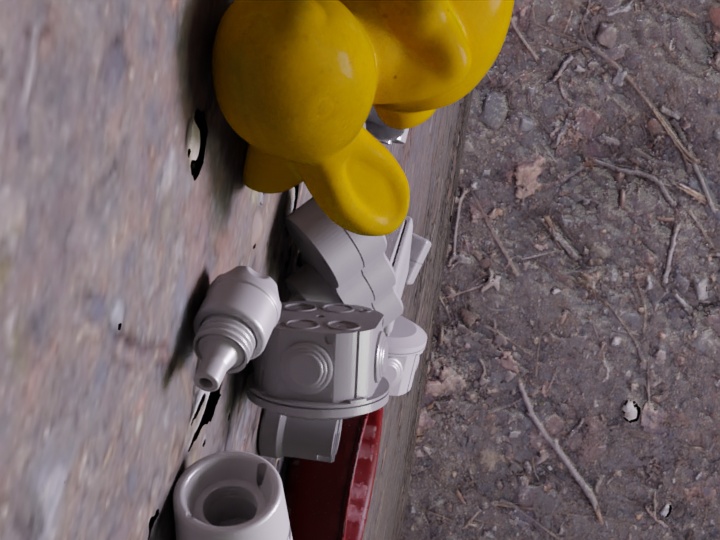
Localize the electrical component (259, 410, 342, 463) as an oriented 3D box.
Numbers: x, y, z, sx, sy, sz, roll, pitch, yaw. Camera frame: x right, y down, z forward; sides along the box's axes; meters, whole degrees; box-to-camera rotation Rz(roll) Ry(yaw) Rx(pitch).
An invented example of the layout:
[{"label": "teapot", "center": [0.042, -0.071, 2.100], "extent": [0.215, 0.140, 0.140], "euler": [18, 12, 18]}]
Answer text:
[{"label": "electrical component", "center": [-0.037, 0.101, 0.681], "extent": [0.040, 0.046, 0.040], "euler": [9, 90, -83]}]

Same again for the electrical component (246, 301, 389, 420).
[{"label": "electrical component", "center": [-0.023, 0.050, 0.601], "extent": [0.080, 0.080, 0.051], "euler": [-51, 145, -76]}]

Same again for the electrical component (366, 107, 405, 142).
[{"label": "electrical component", "center": [0.021, -0.134, 0.851], "extent": [0.079, 0.043, 0.077], "euler": [88, 13, -59]}]

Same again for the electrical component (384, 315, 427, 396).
[{"label": "electrical component", "center": [0.013, 0.067, 0.899], "extent": [0.080, 0.080, 0.051], "euler": [-60, 163, -71]}]

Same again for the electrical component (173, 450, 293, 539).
[{"label": "electrical component", "center": [-0.060, 0.118, 0.500], "extent": [0.055, 0.055, 0.047], "euler": [-72, 165, -51]}]

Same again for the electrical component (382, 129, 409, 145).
[{"label": "electrical component", "center": [0.029, -0.140, 0.917], "extent": [0.044, 0.044, 0.065], "euler": [8, 96, -83]}]

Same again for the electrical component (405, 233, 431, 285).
[{"label": "electrical component", "center": [0.011, -0.002, 0.858], "extent": [0.076, 0.066, 0.047], "euler": [-65, 173, 3]}]

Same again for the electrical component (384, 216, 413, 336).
[{"label": "electrical component", "center": [0.000, 0.000, 0.779], "extent": [0.096, 0.062, 0.061], "euler": [-71, 168, -52]}]

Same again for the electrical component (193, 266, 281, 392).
[{"label": "electrical component", "center": [-0.058, 0.028, 0.475], "extent": [0.061, 0.035, 0.035], "euler": [-70, 167, -47]}]

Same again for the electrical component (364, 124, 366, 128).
[{"label": "electrical component", "center": [-0.016, -0.085, 0.632], "extent": [0.078, 0.040, 0.040], "euler": [-73, 169, -48]}]

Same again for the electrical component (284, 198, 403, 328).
[{"label": "electrical component", "center": [-0.021, 0.010, 0.668], "extent": [0.074, 0.052, 0.138], "euler": [-38, 153, -11]}]
